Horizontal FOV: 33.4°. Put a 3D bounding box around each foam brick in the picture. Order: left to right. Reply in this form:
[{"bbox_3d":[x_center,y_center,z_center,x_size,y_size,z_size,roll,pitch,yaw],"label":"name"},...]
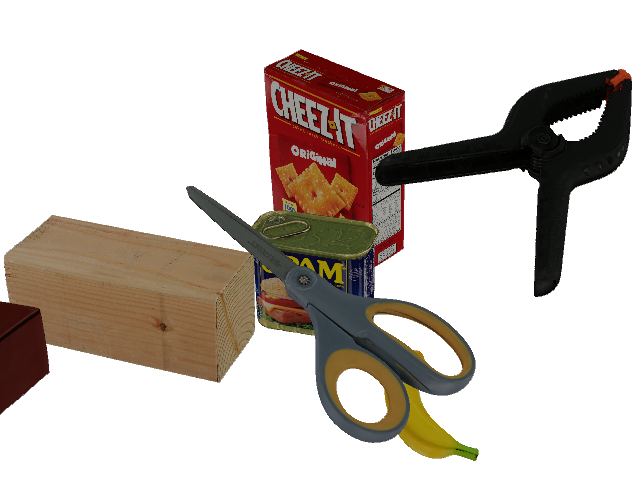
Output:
[{"bbox_3d":[-0.229,0.081,0.718,0.053,0.051,0.078,8,28,24],"label":"foam brick"}]

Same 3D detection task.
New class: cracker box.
[{"bbox_3d":[0.015,-0.092,1.238,0.164,0.214,0.072,28,46,36],"label":"cracker box"}]

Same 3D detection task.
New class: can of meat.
[{"bbox_3d":[-0.005,0.029,0.868,0.102,0.084,0.057,8,31,17],"label":"can of meat"}]

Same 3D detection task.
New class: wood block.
[{"bbox_3d":[-0.172,0.051,0.975,0.206,0.091,0.090,11,31,15],"label":"wood block"}]

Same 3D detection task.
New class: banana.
[{"bbox_3d":[0.102,0.175,1.131,0.069,0.037,0.198,11,24,-18],"label":"banana"}]

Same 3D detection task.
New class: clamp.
[{"bbox_3d":[0.169,-0.056,0.795,0.209,0.165,0.036,-33,-32,-18],"label":"clamp"}]

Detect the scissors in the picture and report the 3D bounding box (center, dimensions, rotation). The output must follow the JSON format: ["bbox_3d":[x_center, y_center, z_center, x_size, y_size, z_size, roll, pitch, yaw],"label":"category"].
[{"bbox_3d":[-0.013,0.042,0.596,0.202,0.096,0.016,26,-35,13],"label":"scissors"}]
